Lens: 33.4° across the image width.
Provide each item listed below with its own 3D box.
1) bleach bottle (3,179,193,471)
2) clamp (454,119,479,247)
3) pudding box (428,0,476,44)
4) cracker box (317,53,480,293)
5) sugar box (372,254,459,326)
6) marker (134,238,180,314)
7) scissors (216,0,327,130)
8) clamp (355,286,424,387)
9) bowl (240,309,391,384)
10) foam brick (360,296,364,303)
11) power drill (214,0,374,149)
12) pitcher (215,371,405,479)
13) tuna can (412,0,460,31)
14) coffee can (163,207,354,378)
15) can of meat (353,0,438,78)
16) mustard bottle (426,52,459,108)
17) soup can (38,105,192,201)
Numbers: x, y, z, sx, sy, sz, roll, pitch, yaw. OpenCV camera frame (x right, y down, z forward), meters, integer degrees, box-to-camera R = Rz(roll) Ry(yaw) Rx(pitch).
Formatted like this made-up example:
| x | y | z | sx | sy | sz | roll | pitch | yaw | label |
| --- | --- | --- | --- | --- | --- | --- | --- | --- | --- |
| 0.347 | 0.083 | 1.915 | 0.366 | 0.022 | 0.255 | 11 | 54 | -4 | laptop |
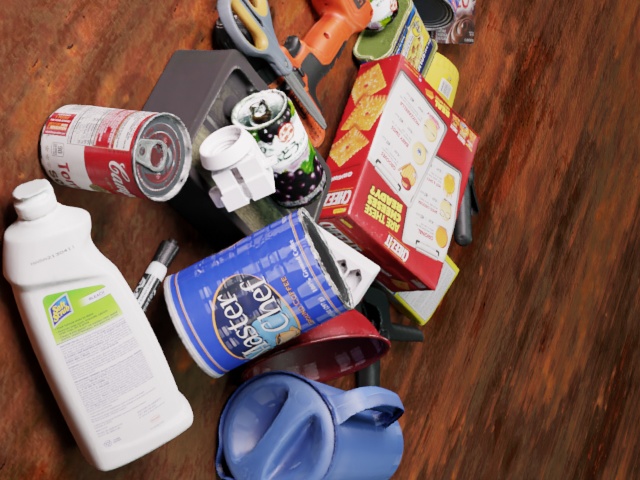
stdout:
| x | y | z | sx | sy | sz | roll | pitch | yaw | label |
| --- | --- | --- | --- | --- | --- | --- | --- | --- | --- |
| -0.184 | 0.063 | 0.860 | 0.102 | 0.068 | 0.251 | -28 | 123 | -23 | bleach bottle |
| 0.194 | -0.079 | 1.470 | 0.120 | 0.039 | 0.171 | -79 | 157 | -57 | clamp |
| 0.162 | -0.298 | 1.372 | 0.113 | 0.039 | 0.090 | -15 | 109 | -57 | pudding box |
| 0.085 | -0.072 | 1.193 | 0.164 | 0.072 | 0.213 | 40 | 58 | -36 | cracker box |
| 0.111 | 0.034 | 1.356 | 0.093 | 0.048 | 0.176 | -57 | 142 | -9 | sugar box |
| -0.158 | 0.050 | 0.956 | 0.121 | 0.020 | 0.020 | -64 | 145 | -26 | marker |
| -0.040 | -0.184 | 0.996 | 0.201 | 0.016 | 0.096 | 35 | 47 | -59 | scissors |
| 0.062 | 0.133 | 1.324 | 0.164 | 0.036 | 0.210 | -64 | 144 | -26 | clamp |
| -0.010 | 0.106 | 1.121 | 0.161 | 0.162 | 0.055 | 26 | 45 | -58 | bowl |
| 0.027 | 0.025 | 1.222 | 0.051 | 0.053 | 0.078 | 39 | 64 | -55 | foam brick |
| -0.024 | -0.207 | 1.077 | 0.187 | 0.057 | 0.184 | -62 | 142 | -25 | power drill |
| 0.012 | 0.214 | 1.158 | 0.242 | 0.149 | 0.145 | 25 | 83 | -63 | pitcher |
| 0.123 | -0.287 | 1.266 | 0.086 | 0.086 | 0.033 | 46 | 58 | -53 | tuna can |
| -0.054 | 0.047 | 0.955 | 0.103 | 0.140 | 0.103 | 61 | 8 | -14 | coffee can |
| 0.088 | -0.224 | 1.255 | 0.084 | 0.058 | 0.102 | 51 | 55 | -49 | can of meat |
| 0.119 | -0.133 | 1.327 | 0.096 | 0.058 | 0.191 | 31 | 71 | -57 | mustard bottle |
| -0.161 | -0.070 | 0.838 | 0.068 | 0.102 | 0.068 | -22 | 117 | -55 | soup can |
